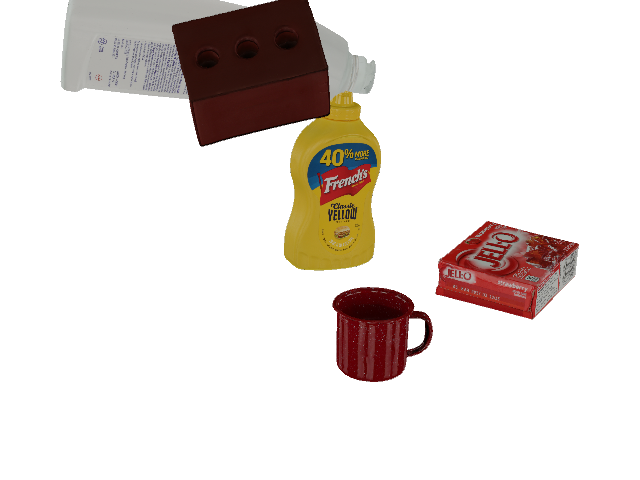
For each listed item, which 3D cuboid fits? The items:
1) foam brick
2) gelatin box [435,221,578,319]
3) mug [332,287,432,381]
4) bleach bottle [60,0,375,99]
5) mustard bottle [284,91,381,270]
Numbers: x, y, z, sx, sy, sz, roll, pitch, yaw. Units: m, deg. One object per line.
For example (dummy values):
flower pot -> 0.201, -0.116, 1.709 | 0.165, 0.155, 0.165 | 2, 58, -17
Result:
foam brick -> -0.038, -0.094, 0.593 | 0.078, 0.053, 0.051 | -15, -22, -3
gelatin box -> 0.134, 0.019, 0.759 | 0.073, 0.030, 0.089 | 15, 27, 28
mug -> 0.072, 0.109, 1.231 | 0.117, 0.081, 0.093 | -3, 22, -8
bleach bottle -> -0.081, -0.151, 0.876 | 0.250, 0.068, 0.103 | 8, -29, -12
mustard bottle -> 0.015, -0.067, 1.101 | 0.096, 0.192, 0.058 | -5, 21, -24
